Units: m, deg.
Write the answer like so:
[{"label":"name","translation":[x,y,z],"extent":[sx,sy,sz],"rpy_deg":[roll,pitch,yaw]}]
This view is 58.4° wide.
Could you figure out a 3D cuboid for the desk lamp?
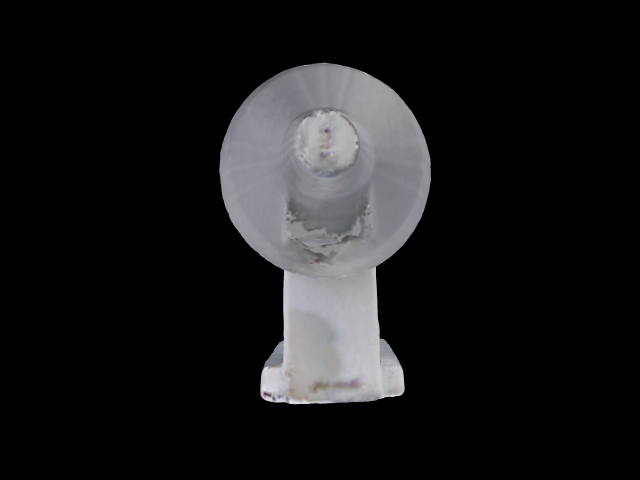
[{"label":"desk lamp","translation":[0.004,0.001,0.400],"extent":[0.118,0.213,0.203],"rpy_deg":[0,0,0]}]
